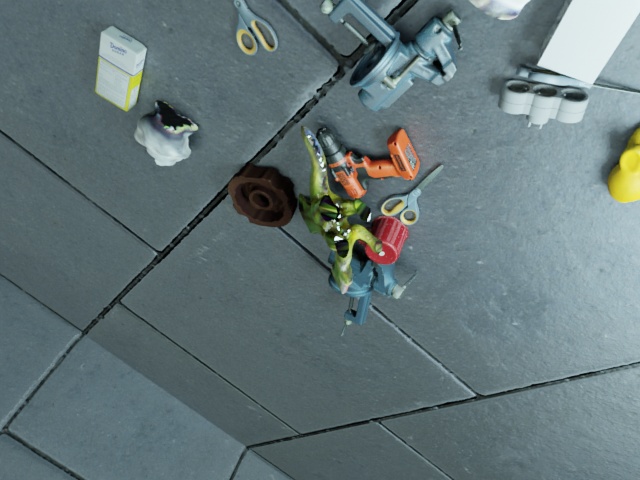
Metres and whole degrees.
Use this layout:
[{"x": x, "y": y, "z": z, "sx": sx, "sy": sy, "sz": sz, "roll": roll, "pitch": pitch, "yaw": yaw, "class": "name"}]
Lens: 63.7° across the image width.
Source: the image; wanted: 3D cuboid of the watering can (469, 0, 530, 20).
[{"x": 0.242, "y": -0.453, "z": 0.699, "sx": 0.348, "sy": 0.106, "sz": 0.220, "roll": 46, "pitch": 141, "yaw": 3, "class": "watering can"}]

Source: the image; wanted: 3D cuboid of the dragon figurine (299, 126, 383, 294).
[{"x": 0.004, "y": -0.059, "z": 1.179, "sx": 0.242, "sy": 0.123, "sz": 0.406, "roll": 2, "pitch": 117, "yaw": 62, "class": "dragon figurine"}]

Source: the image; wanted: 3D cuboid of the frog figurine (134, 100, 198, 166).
[{"x": -0.381, "y": -0.233, "z": 1.242, "sx": 0.137, "sy": 0.126, "sz": 0.156, "roll": 21, "pitch": 130, "yaw": -21, "class": "frog figurine"}]
